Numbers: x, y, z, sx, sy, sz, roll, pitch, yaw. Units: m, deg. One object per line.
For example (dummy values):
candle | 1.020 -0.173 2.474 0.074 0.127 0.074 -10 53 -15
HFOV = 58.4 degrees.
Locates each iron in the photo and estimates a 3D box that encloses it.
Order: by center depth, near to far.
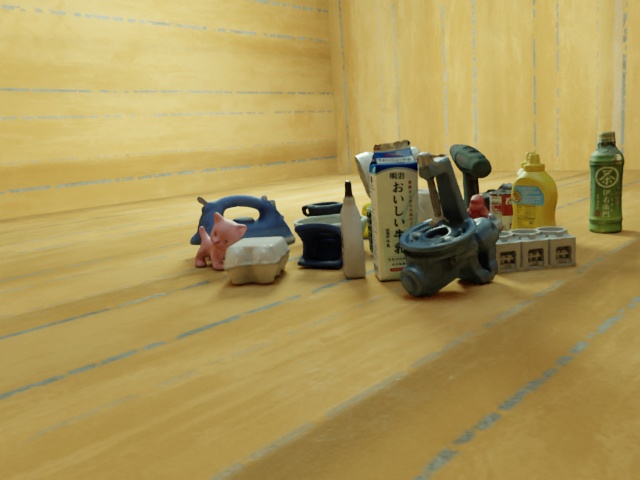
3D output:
iron | -0.176 -0.046 1.362 0.259 0.141 0.118 -11 12 -33

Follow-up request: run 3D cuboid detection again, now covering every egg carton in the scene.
egg carton | -0.117 0.036 1.081 0.107 0.069 0.150 -3 10 8

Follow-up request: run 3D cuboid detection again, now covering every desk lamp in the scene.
desk lamp | 0.198 -0.135 1.512 0.203 0.213 0.118 -5 10 -4

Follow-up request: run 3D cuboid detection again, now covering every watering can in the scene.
watering can | 0.249 -0.094 1.314 0.100 0.194 0.173 0 11 20

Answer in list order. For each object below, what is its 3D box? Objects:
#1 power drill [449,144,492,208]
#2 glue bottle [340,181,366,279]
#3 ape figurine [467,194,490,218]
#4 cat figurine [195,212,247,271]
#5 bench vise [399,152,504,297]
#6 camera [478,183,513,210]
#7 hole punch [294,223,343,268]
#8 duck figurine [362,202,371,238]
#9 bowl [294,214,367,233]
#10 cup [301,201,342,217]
power drill | 0.412 -0.163 1.601 0.075 0.208 0.229 -5 10 -6
glue bottle | 0.056 -0.021 1.036 0.037 0.173 0.078 -5 10 -6
ape figurine | 0.378 -0.064 1.385 0.077 0.092 0.076 4 13 38
cat figurine | -0.209 -0.001 1.190 0.127 0.118 0.067 5 13 40
bench vise | 0.203 -0.034 0.914 0.121 0.220 0.208 4 13 38
camera | 0.485 -0.093 1.486 0.143 0.101 0.137 -4 10 -2
hole punch | 0.011 0.004 1.150 0.108 0.091 0.101 1 11 27
duck figurine | 0.124 -0.052 1.439 0.078 0.086 0.104 -13 13 -41
bowl | 0.025 -0.011 1.279 0.167 0.075 0.167 -4 10 1
cup | 0.005 -0.044 1.416 0.117 0.095 0.092 2 12 33
